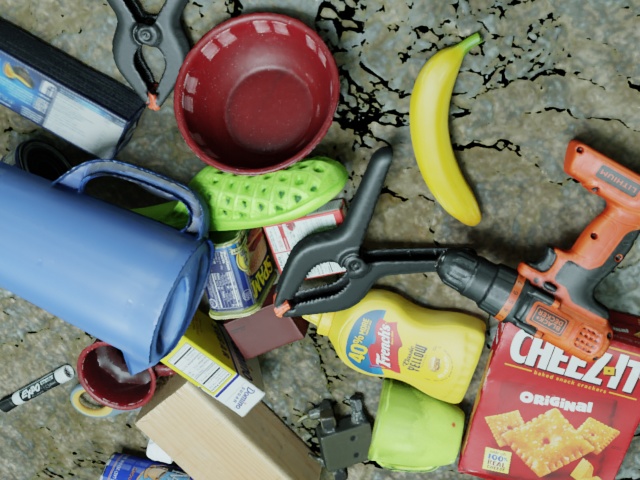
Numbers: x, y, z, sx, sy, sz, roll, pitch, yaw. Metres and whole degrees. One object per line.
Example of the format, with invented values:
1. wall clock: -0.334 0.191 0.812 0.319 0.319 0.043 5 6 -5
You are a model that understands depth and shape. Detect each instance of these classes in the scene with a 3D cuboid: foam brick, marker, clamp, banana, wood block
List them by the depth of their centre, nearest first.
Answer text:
1. banana: 0.122 -0.101 1.031 0.070 0.037 0.198 3 119 12
2. clamp: -0.176 -0.212 1.040 0.120 0.039 0.171 15 121 7
3. clamp: 0.044 0.020 1.086 0.210 0.036 0.164 -40 115 19
4. foam brick: -0.057 0.087 1.169 0.078 0.051 0.053 -22 110 23
5. wood block: -0.103 0.235 1.235 0.091 0.090 0.206 -38 104 21
6. marker: -0.351 0.184 1.311 0.121 0.020 0.020 -28 109 25

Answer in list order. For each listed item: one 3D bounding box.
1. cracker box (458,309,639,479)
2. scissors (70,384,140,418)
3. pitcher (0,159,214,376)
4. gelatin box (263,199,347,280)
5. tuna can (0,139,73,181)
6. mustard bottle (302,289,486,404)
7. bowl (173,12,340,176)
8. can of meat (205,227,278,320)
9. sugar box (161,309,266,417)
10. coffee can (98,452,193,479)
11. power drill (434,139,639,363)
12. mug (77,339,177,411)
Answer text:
1. cracker box: 0.251 0.170 1.129 0.164 0.072 0.214 15 120 5
2. scissors: -0.217 0.211 1.292 0.201 0.016 0.096 41 111 -11
3. pitcher: -0.229 0.006 1.024 0.243 0.149 0.145 24 142 8
4. gelatin box: -0.008 0.001 1.123 0.089 0.030 0.073 -11 116 18
5. tuna can: -0.294 -0.064 1.123 0.034 0.086 0.086 -33 107 24
6. mustard bottle: 0.074 0.104 1.143 0.191 0.058 0.096 18 118 4
7. bowl: -0.055 -0.133 1.020 0.162 0.055 0.162 -3 77 11
8. can of meat: -0.089 0.021 1.112 0.057 0.102 0.084 -7 114 17
9. sugar box: -0.139 0.110 1.154 0.176 0.093 0.048 36 105 -25
10. coffee can: -0.196 0.325 1.303 0.140 0.102 0.103 12 120 7
11. power drill: 0.226 0.002 1.019 0.184 0.057 0.188 28 102 0
12. mug: -0.206 0.133 1.212 0.117 0.081 0.093 -2 117 14
